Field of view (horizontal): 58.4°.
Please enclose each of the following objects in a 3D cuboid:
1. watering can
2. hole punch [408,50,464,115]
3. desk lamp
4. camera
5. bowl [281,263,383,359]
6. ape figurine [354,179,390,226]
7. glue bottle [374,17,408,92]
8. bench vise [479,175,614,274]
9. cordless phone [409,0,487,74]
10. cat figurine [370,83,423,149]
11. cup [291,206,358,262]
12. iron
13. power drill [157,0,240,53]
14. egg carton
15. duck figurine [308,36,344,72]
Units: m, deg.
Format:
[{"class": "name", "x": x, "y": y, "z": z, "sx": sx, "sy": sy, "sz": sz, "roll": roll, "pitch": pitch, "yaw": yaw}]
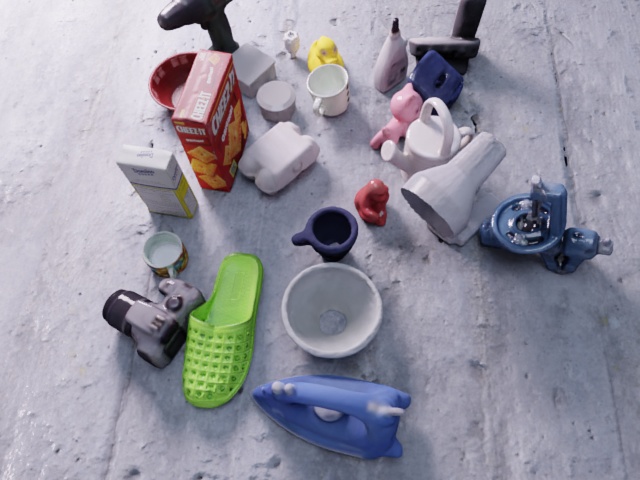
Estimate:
[{"class": "watering can", "x": 0.200, "y": -0.175, "z": 1.047, "sx": 0.173, "sy": 0.194, "sz": 0.100, "roll": -38, "pitch": 68, "yaw": -16}, {"class": "hole punch", "x": 0.238, "y": -0.320, "z": 1.177, "sx": 0.101, "sy": 0.091, "sz": 0.109, "roll": 30, "pitch": 68, "yaw": 15}, {"class": "desk lamp", "x": 0.236, "y": -0.080, "z": 0.988, "sx": 0.203, "sy": 0.214, "sz": 0.117, "roll": -41, "pitch": 69, "yaw": -17}, {"class": "camera", "x": -0.287, "y": 0.120, "z": 0.963, "sx": 0.136, "sy": 0.101, "sz": 0.143, "roll": 25, "pitch": 67, "yaw": 13}, {"class": "bowl", "x": 0.020, "y": 0.127, "z": 0.967, "sx": 0.167, "sy": 0.075, "sz": 0.167, "roll": 0, "pitch": 63, "yaw": 1}, {"class": "ape figurine", "x": 0.101, "y": -0.078, "z": 1.059, "sx": 0.076, "sy": 0.092, "sz": 0.078, "roll": 38, "pitch": 70, "yaw": 18}, {"class": "glue bottle", "x": 0.149, "y": -0.382, "z": 1.164, "sx": 0.078, "sy": 0.173, "sz": 0.037, "roll": -36, "pitch": 68, "yaw": -15}, {"class": "bench vise", "x": 0.390, "y": -0.037, "z": 0.959, "sx": 0.207, "sy": 0.220, "sz": 0.121, "roll": 0, "pitch": 63, "yaw": 2}, {"class": "cordless phone", "x": 0.263, "y": -0.438, "z": 1.183, "sx": 0.147, "sy": 0.185, "sz": 0.094, "roll": -3, "pitch": 63, "yaw": 0}, {"class": "cat figurine", "x": 0.156, "y": -0.241, "z": 1.124, "sx": 0.067, "sy": 0.118, "sz": 0.128, "roll": 34, "pitch": 69, "yaw": 17}, {"class": "cup", "x": 0.009, "y": 0.004, "z": 1.018, "sx": 0.118, "sy": 0.095, "sz": 0.091, "roll": -14, "pitch": 64, "yaw": -5}, {"class": "iron", "x": 0.008, "y": 0.249, "z": 0.869, "sx": 0.258, "sy": 0.141, "sz": 0.119, "roll": 10, "pitch": 64, "yaw": 7}, {"class": "power drill", "x": -0.230, "y": -0.444, "z": 1.185, "sx": 0.075, "sy": 0.208, "sz": 0.230, "roll": 29, "pitch": 68, "yaw": 15}, {"class": "egg carton", "x": -0.078, "y": -0.160, "z": 1.116, "sx": 0.107, "sy": 0.069, "sz": 0.150, "roll": 40, "pitch": 71, "yaw": 19}, {"class": "duck figurine", "x": 0.012, "y": -0.398, "z": 1.224, "sx": 0.077, "sy": 0.086, "sz": 0.104, "roll": -23, "pitch": 65, "yaw": -10}]
